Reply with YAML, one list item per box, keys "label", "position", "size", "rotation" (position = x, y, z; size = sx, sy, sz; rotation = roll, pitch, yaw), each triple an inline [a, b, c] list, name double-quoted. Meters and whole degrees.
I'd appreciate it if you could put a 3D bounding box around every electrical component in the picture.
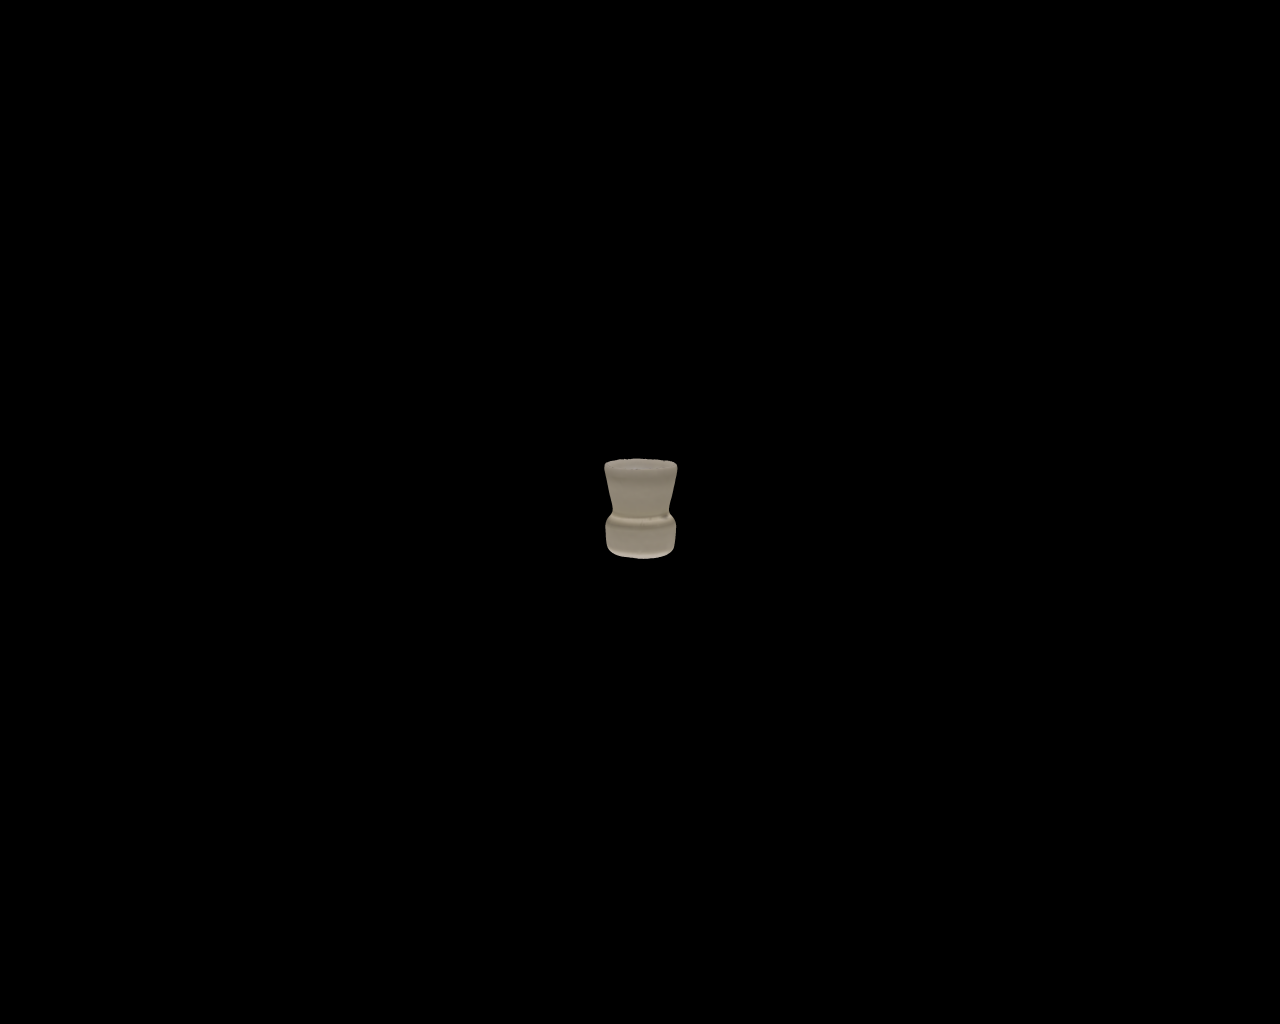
- label: "electrical component"
  position: [0.001, -0.003, 0.650]
  size: [0.045, 0.055, 0.045]
  rotation: [0, 12, 0]
